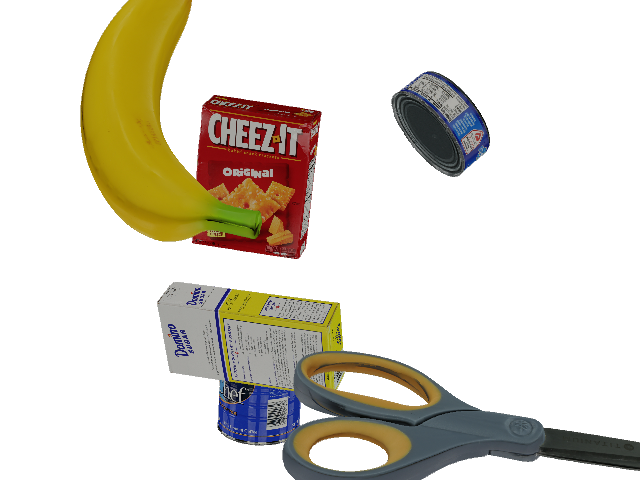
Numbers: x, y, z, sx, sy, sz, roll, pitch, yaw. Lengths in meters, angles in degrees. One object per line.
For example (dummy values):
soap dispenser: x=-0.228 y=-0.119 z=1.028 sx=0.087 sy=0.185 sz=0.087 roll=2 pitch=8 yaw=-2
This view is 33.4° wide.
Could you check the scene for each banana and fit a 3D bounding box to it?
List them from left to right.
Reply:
banana: x=-0.081 y=-0.064 z=0.514 sx=0.069 sy=0.198 sz=0.037 roll=-6 pitch=-41 yaw=-15

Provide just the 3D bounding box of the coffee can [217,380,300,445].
coffee can: x=-0.072 y=0.161 z=1.292 sx=0.103 sy=0.140 sz=0.103 roll=3 pitch=17 yaw=-1

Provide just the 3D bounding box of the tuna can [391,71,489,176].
tuna can: x=0.099 y=-0.096 z=0.880 sx=0.033 sy=0.086 sz=0.086 roll=-39 pitch=10 yaw=-13

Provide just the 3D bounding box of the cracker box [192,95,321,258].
cracker box: x=-0.095 y=-0.090 z=1.547 sx=0.164 sy=0.214 sz=0.072 roll=10 pitch=21 yaw=7

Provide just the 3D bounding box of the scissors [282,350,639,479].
scissors: x=0.072 y=0.093 z=0.454 sx=0.202 sy=0.016 sz=0.096 roll=16 pitch=34 yaw=23

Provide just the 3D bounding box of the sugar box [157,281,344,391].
sugar box: x=-0.067 y=0.096 z=1.049 sx=0.176 sy=0.093 sz=0.048 roll=9 pitch=36 yaw=18
